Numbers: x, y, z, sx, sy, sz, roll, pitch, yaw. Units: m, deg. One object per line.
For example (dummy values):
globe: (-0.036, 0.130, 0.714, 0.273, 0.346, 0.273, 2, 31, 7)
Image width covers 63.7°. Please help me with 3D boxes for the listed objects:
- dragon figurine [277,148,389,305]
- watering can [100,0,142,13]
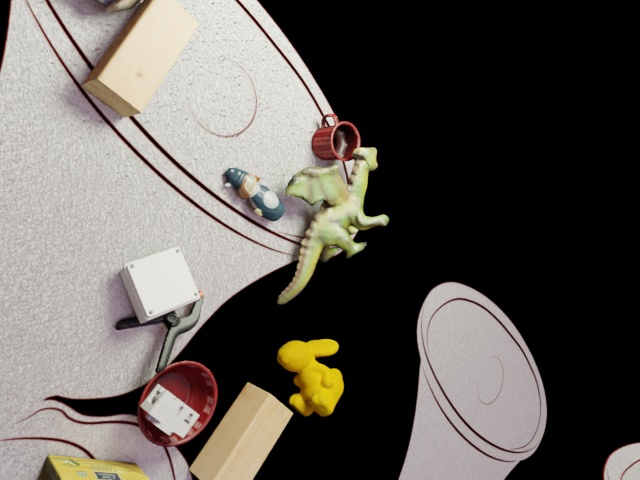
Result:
dragon figurine: (0.004, -0.059, 1.174, 0.414, 0.123, 0.239, -43, 118, -14)
watering can: (-0.388, -0.469, 0.833, 0.221, 0.103, 0.355, 49, 52, -31)
